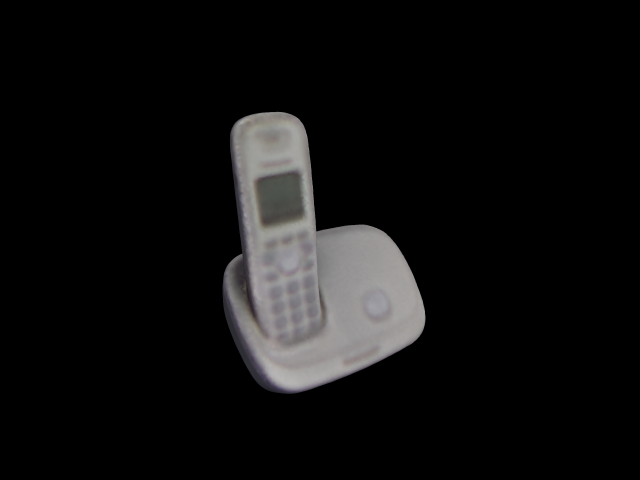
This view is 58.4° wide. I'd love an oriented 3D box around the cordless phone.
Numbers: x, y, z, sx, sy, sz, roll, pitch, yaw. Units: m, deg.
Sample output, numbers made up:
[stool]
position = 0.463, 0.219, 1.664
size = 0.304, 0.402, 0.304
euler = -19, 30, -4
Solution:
[cordless phone]
position = 0.004, 0.001, 0.400
size = 0.148, 0.185, 0.093
euler = -17, 29, -32
